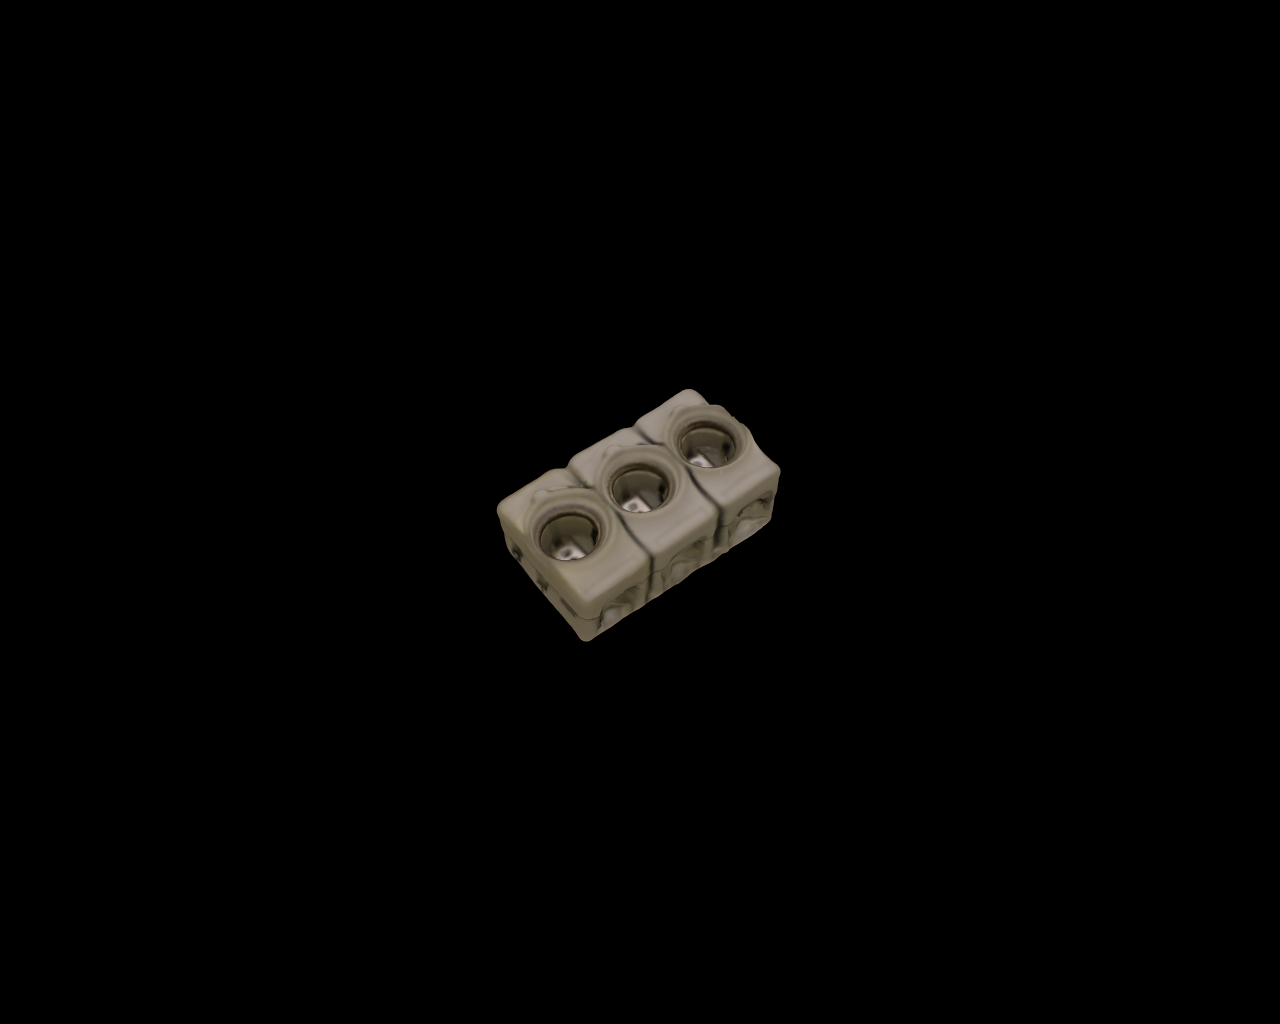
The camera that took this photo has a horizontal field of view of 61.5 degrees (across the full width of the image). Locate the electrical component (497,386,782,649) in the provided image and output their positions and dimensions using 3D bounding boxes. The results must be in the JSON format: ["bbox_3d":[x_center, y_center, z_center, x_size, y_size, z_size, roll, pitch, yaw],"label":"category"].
[{"bbox_3d":[0.001,-0.003,0.650,0.150,0.089,0.061,-33,-29,-21],"label":"electrical component"}]
